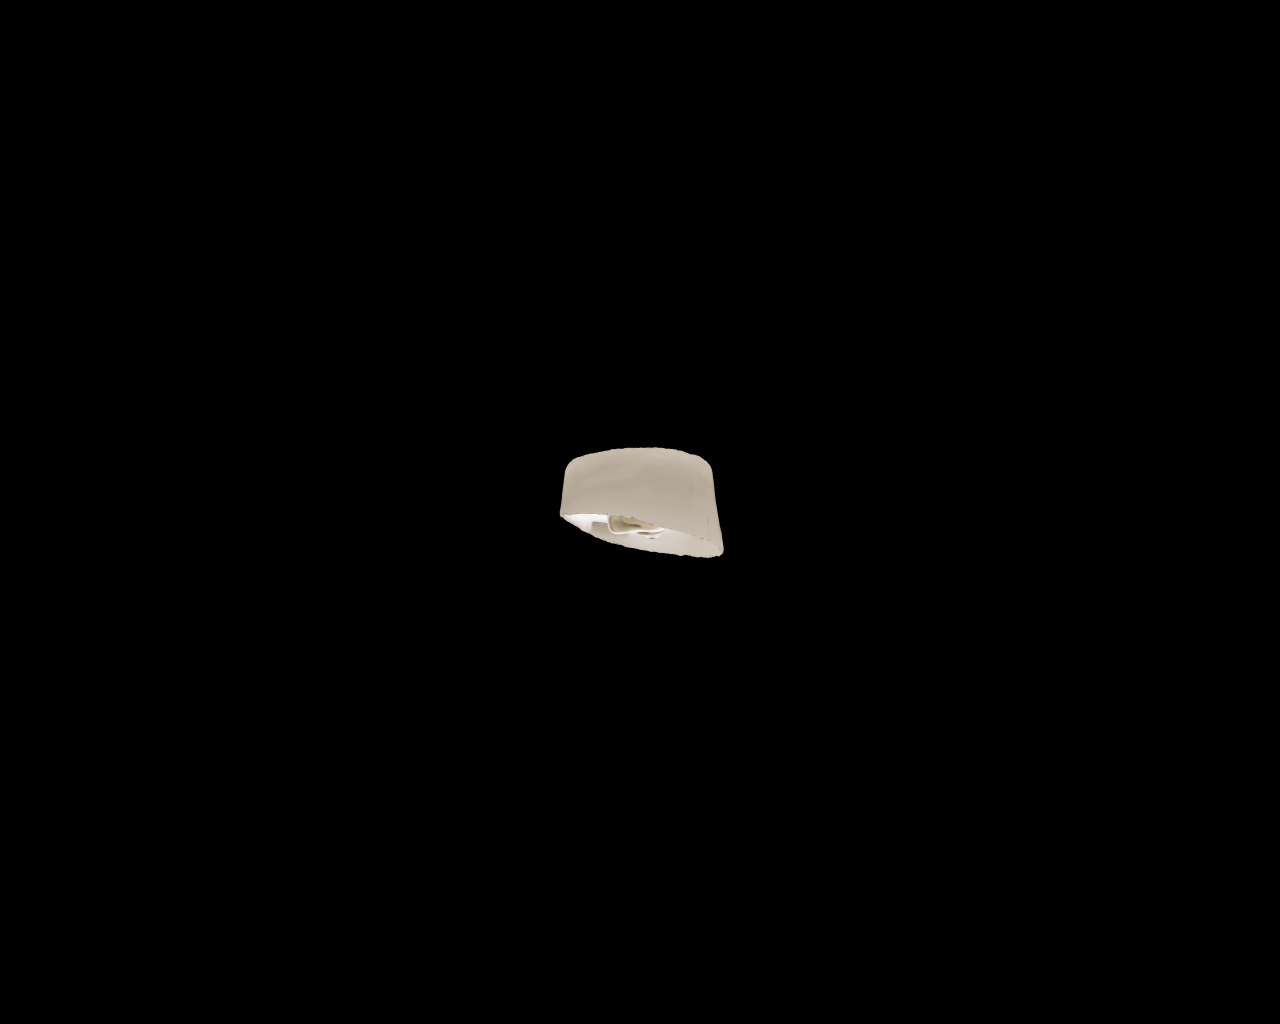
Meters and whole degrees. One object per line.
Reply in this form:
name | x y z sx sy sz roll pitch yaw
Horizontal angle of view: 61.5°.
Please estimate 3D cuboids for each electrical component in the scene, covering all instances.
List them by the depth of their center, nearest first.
electrical component | 0.001 -0.003 0.650 0.099 0.064 0.099 0 -16 0
